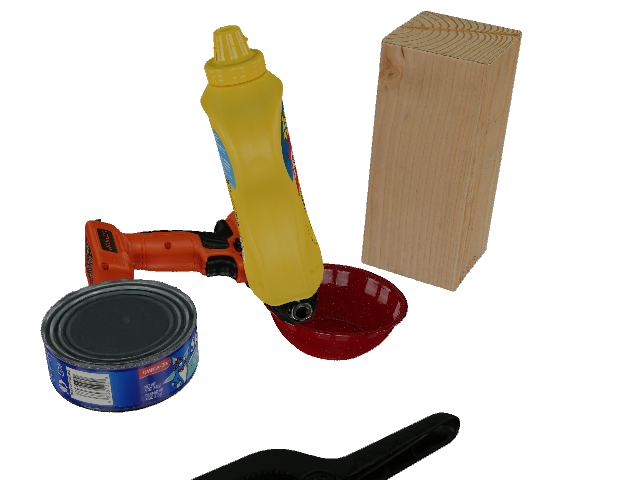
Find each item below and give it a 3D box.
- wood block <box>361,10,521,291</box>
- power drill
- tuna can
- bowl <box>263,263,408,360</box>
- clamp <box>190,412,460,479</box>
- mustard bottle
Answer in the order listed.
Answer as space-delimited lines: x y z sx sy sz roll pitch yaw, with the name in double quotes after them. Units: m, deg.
0.099 -0.075 0.899 0.091 0.206 0.090 17 34 22 "wood block"
-0.109 0.026 0.946 0.187 0.057 0.185 -2 24 -20 "power drill"
-0.111 0.058 0.599 0.086 0.034 0.086 -1 30 0 "tuna can"
0.013 0.085 1.178 0.162 0.055 0.162 4 26 -2 "bowl"
0.006 0.171 0.727 0.210 0.036 0.164 1 28 8 "clamp"
-0.044 -0.057 0.751 0.058 0.191 0.096 -13 26 0 "mustard bottle"
